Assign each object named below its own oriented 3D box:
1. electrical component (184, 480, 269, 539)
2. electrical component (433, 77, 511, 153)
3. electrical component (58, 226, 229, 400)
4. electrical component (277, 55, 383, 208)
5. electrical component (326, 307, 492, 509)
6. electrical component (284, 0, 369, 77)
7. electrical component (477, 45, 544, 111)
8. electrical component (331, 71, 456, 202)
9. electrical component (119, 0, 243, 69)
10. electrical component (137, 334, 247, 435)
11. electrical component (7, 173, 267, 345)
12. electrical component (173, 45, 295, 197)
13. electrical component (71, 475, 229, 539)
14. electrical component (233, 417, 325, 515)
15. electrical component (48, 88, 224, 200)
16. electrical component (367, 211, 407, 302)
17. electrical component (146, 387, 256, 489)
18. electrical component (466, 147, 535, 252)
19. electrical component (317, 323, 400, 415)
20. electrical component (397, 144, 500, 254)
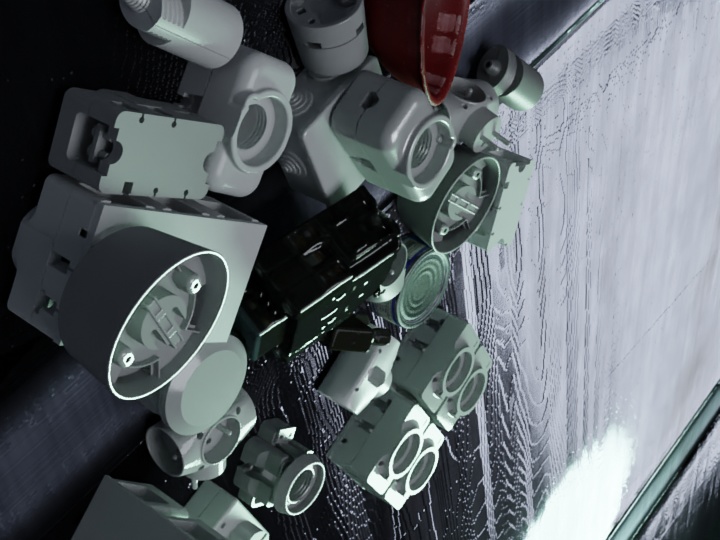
[{"bbox_3d":[-0.103,0.227,0.906,0.047,0.076,0.083,-52,147,-19],"label":"electrical component"},{"bbox_3d":[0.097,-0.129,0.940,0.077,0.079,0.044,-25,148,-46],"label":"electrical component"},{"bbox_3d":[-0.122,0.025,0.621,0.099,0.064,0.099,-35,138,-38],"label":"electrical component"},{"bbox_3d":[-0.022,-0.108,0.809,0.099,0.048,0.099,-50,146,-21],"label":"electrical component"},{"bbox_3d":[0.058,0.141,1.095,0.186,0.060,0.105,-56,148,-13],"label":"electrical component"},{"bbox_3d":[-0.022,-0.171,0.760,0.055,0.055,0.047,-48,149,-24],"label":"electrical component"},{"bbox_3d":[0.135,-0.178,0.994,0.081,0.043,0.043,14,100,-58],"label":"electrical component"},{"bbox_3d":[0.029,-0.095,0.786,0.053,0.059,0.095,-57,148,-12],"label":"electrical component"},{"bbox_3d":[-0.112,-0.153,0.648,0.081,0.043,0.043,13,102,-58],"label":"electrical component"},{"bbox_3d":[-0.126,0.075,0.786,0.080,0.051,0.080,-35,138,-38],"label":"electrical component"},{"bbox_3d":[-0.142,-0.005,0.693,0.150,0.062,0.089,4,109,-57],"label":"electrical component"},{"bbox_3d":[-0.085,-0.100,0.711,0.054,0.059,0.095,9,105,-57],"label":"electrical component"},{"bbox_3d":[-0.178,0.262,0.792,0.186,0.105,0.060,-63,149,-2],"label":"electrical component"},{"bbox_3d":[-0.068,0.177,0.938,0.058,0.057,0.078,0,112,-56],"label":"electrical component"},{"bbox_3d":[-0.137,-0.077,0.654,0.089,0.056,0.050,-1,113,-56],"label":"electrical component"},{"bbox_3d":[0.000,0.000,0.923,0.079,0.044,0.077,-47,145,-25],"label":"electrical component"},{"bbox_3d":[-0.123,0.137,0.841,0.077,0.044,0.079,-31,135,-42],"label":"electrical component"},{"bbox_3d":[0.123,-0.072,1.041,0.050,0.056,0.089,-14,124,-51],"label":"electrical component"},{"bbox_3d":[0.006,0.096,1.001,0.077,0.043,0.079,-58,148,-9],"label":"electrical component"},{"bbox_3d":[0.084,-0.066,0.974,0.099,0.064,0.099,-24,132,-30],"label":"electrical component"}]
